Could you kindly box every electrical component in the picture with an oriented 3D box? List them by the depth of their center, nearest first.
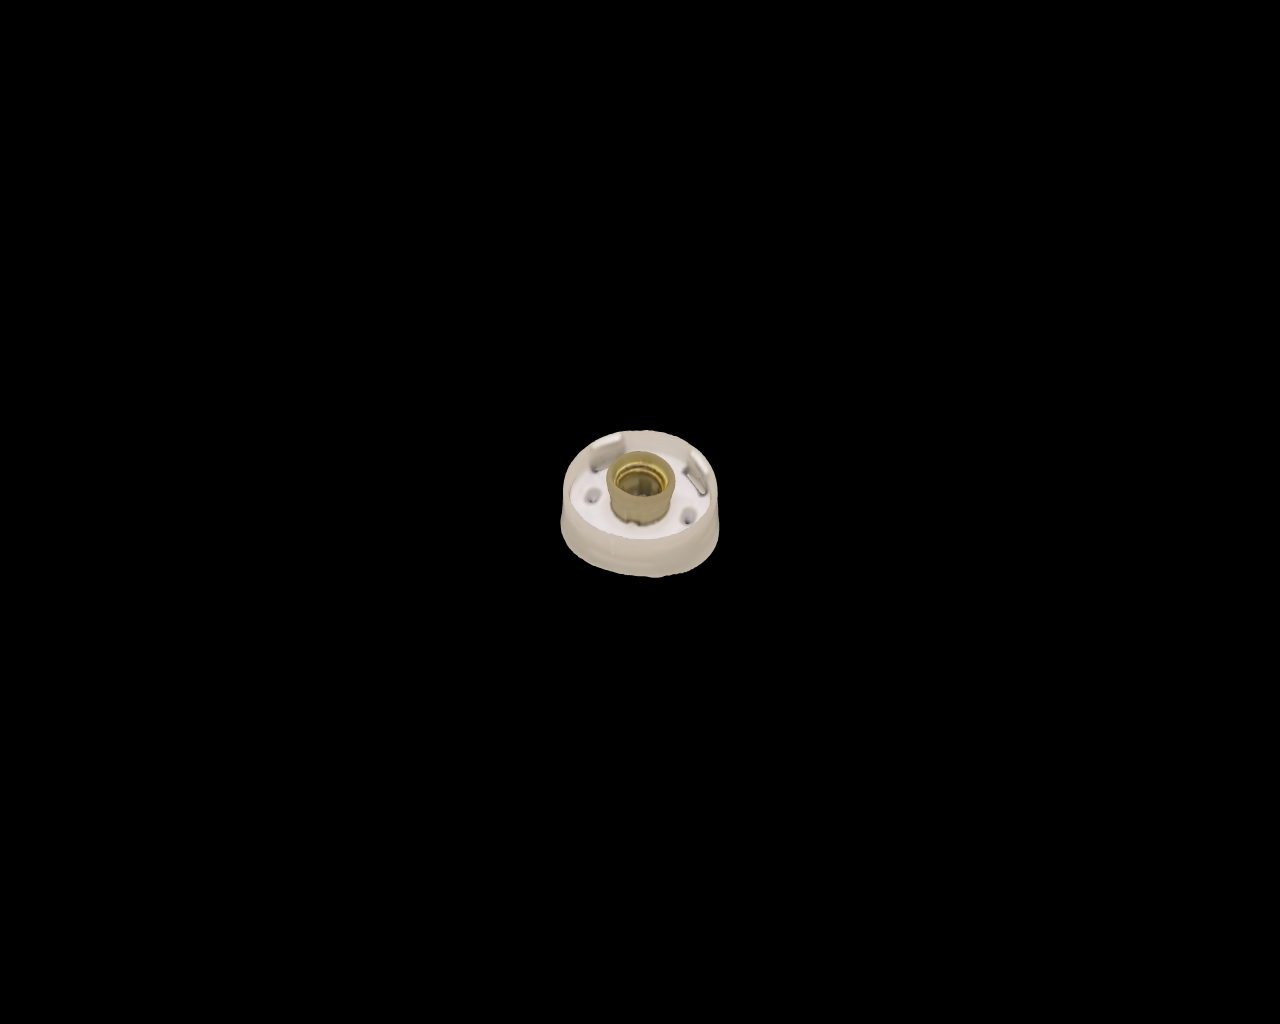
[{"bbox_3d":[0.001,-0.003,0.650,0.099,0.099,0.064,0,-40,0],"label":"electrical component"}]
